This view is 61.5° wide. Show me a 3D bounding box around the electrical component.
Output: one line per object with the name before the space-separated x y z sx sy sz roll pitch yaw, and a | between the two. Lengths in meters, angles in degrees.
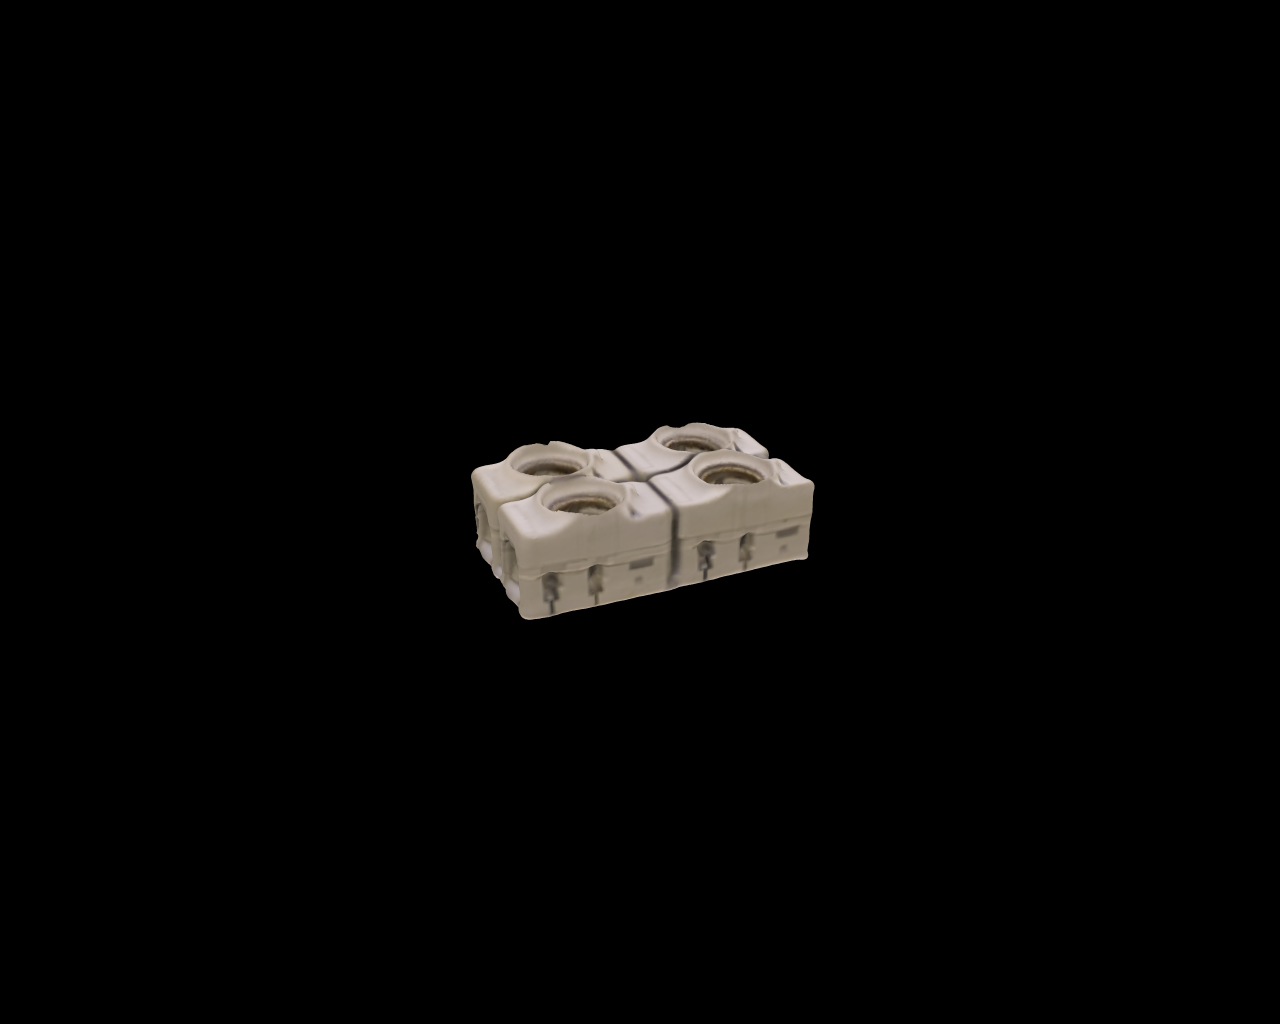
electrical component | 0.001 -0.003 0.650 0.186 0.060 0.105 -10 28 -20
